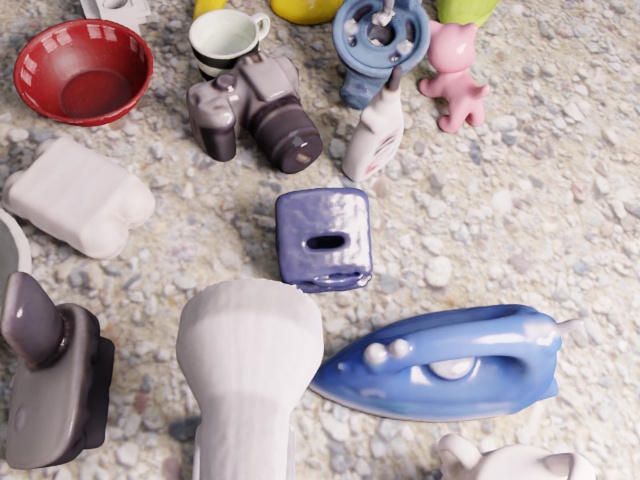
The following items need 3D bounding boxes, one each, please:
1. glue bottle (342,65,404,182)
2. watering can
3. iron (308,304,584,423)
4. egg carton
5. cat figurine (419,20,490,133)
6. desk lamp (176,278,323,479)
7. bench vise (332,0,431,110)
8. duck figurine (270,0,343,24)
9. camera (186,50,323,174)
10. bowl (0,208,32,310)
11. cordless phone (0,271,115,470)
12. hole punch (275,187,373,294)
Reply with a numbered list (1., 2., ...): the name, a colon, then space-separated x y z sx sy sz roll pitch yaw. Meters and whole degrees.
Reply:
1. glue bottle: 0.069 -0.136 0.654 0.037 0.173 0.078 43 68 14
2. watering can: 0.178 0.229 0.481 0.172 0.194 0.101 20 64 4
3. iron: 0.118 0.113 0.559 0.258 0.141 0.118 -5 65 -9
4. egg carton: -0.264 -0.046 0.632 0.150 0.069 0.107 27 65 7
5. cat figurine: 0.177 -0.222 0.738 0.067 0.118 0.127 -21 68 -15
6. desk lamp: -0.059 0.160 0.477 0.118 0.213 0.203 2 64 -5
7. bench vise: 0.080 -0.297 0.706 0.121 0.220 0.207 7 64 -3
8. duck figurine: -0.016 -0.358 0.798 0.104 0.086 0.077 4 64 -4
9. camera: -0.069 -0.145 0.683 0.143 0.101 0.136 -28 71 -18
10. bowl: -0.367 0.046 0.574 0.167 0.075 0.167 3 64 -5
11. cordless phone: -0.246 0.115 0.493 0.094 0.185 0.147 -4 65 -8
12. hole punch: 0.006 0.002 0.627 0.109 0.091 0.101 -5 65 -8
